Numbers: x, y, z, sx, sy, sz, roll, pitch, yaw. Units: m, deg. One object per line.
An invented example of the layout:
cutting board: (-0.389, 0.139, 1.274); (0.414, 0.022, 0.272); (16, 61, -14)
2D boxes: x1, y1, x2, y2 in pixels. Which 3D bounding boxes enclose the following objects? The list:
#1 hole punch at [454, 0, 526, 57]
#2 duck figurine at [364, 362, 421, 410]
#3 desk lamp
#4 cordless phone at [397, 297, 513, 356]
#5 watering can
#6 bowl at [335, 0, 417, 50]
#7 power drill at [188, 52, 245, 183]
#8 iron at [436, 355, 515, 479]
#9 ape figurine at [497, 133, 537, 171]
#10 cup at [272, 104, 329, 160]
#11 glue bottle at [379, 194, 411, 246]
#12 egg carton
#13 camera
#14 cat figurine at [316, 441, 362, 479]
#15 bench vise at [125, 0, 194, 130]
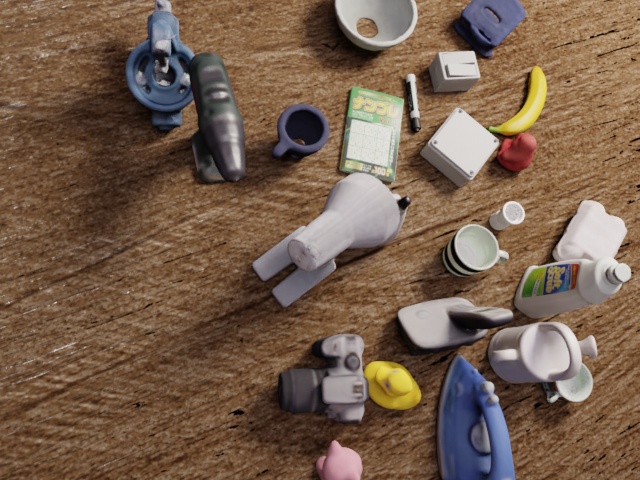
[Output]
hole punch: (0.351, -0.454, 1.180); (0.108, 0.091, 0.101); (44, 71, 1)
duck figurine: (0.127, 0.242, 0.955); (0.104, 0.086, 0.077); (31, 72, -3)
desk lamp: (0.008, 0.003, 0.922); (0.203, 0.213, 0.118); (-38, 86, -18)
cordless phone: (0.222, 0.136, 0.951); (0.148, 0.185, 0.094); (-12, 79, -15)
watering can: (0.381, 0.187, 0.970); (0.173, 0.194, 0.101); (-25, 82, -17)
bowl: (0.102, -0.438, 1.128); (0.167, 0.074, 0.167); (3, 75, -12)
power drill: (-0.165, -0.172, 0.929); (0.076, 0.208, 0.229); (-12, 79, -15)
iron: (0.268, 0.316, 0.939); (0.119, 0.141, 0.258); (-2, 76, -13)
ape figurine: (0.391, -0.179, 1.119); (0.078, 0.092, 0.076); (-22, 81, -17)
cup: (-0.045, -0.173, 1.017); (0.091, 0.095, 0.118); (44, 71, 1)
glue bottle: (0.121, -0.045, 0.981); (0.037, 0.173, 0.078); (-7, 77, -14)
egg carton: (0.524, 0.001, 1.116); (0.107, 0.069, 0.150); (36, 71, -2)
camera: (0.004, 0.225, 0.924); (0.137, 0.100, 0.143); (1, 76, -12)
cat figurine: (0.031, 0.376, 0.883); (0.067, 0.117, 0.128); (8, 74, -10)
bench vise: (-0.268, -0.311, 0.935); (0.122, 0.219, 0.207); (-20, 81, -16)
